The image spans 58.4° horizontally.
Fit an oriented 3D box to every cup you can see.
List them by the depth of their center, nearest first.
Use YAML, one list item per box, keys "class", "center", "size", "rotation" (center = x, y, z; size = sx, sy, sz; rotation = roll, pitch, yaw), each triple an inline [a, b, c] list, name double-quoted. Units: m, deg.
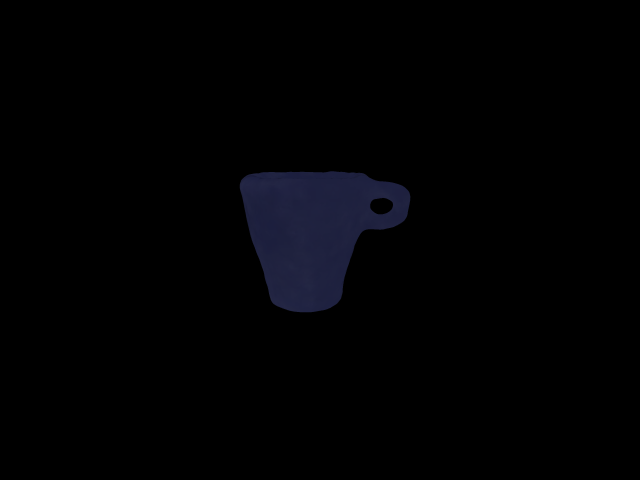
- class: "cup"
  center: [0.004, 0.001, 0.400]
  size: [0.117, 0.095, 0.092]
  rotation: [3, 11, 16]
